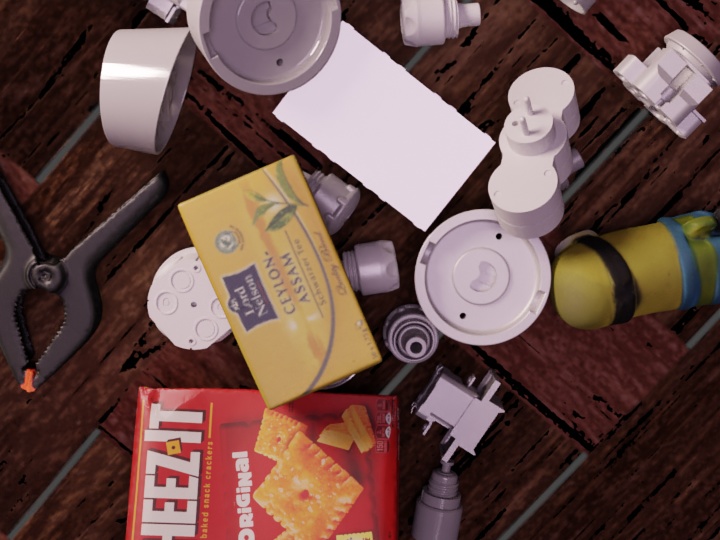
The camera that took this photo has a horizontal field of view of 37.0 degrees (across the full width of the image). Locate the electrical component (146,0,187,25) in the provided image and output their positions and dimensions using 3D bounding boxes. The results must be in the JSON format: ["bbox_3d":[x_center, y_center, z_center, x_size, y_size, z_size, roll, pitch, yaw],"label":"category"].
[{"bbox_3d":[-0.120,-0.220,0.835,0.057,0.058,0.078,33,98,-3],"label":"electrical component"}]

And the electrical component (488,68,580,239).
[{"bbox_3d":[0.132,-0.100,0.819,0.052,0.073,0.138,3,60,22],"label":"electrical component"}]

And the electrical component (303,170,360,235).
[{"bbox_3d":[-0.034,-0.061,0.871,0.062,0.048,0.048,36,97,0],"label":"electrical component"}]

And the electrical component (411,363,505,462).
[{"bbox_3d":[0.081,0.115,0.904,0.064,0.042,0.081,33,97,-5],"label":"electrical component"}]

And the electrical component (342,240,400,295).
[{"bbox_3d":[0.000,0.000,0.882,0.062,0.043,0.043,-9,100,2],"label":"electrical component"}]

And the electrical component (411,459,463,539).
[{"bbox_3d":[0.068,0.199,0.918,0.040,0.040,0.078,9,100,-3],"label":"electrical component"}]

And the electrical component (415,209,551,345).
[{"bbox_3d":[0.096,0.003,0.874,0.108,0.060,0.108,0,96,-2],"label":"electrical component"}]

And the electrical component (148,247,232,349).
[{"bbox_3d":[-0.133,0.023,0.879,0.080,0.051,0.080,0,100,-1],"label":"electrical component"}]

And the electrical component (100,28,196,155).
[{"bbox_3d":[-0.161,-0.139,0.828,0.064,0.099,0.099,6,100,4],"label":"electrical component"}]

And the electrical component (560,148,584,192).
[{"bbox_3d":[0.151,-0.076,0.872,0.062,0.043,0.043,-29,99,3],"label":"electrical component"}]

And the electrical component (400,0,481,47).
[{"bbox_3d":[0.063,-0.199,0.849,0.062,0.043,0.043,-5,100,-2],"label":"electrical component"}]

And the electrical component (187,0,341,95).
[{"bbox_3d":[-0.075,-0.189,0.790,0.108,0.060,0.108,-11,118,-22],"label":"electrical component"}]

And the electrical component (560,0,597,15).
[{"bbox_3d":[0.186,-0.246,0.843,0.043,0.043,0.081,38,97,-7],"label":"electrical component"}]

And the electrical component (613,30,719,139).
[{"bbox_3d":[0.250,-0.152,0.854,0.078,0.058,0.057,42,99,-7],"label":"electrical component"}]

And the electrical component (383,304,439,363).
[{"bbox_3d":[0.044,0.056,0.882,0.048,0.062,0.048,0,100,-2],"label":"electrical component"}]

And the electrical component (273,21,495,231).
[{"bbox_3d":[0.018,-0.114,0.853,0.150,0.061,0.089,37,97,-7],"label":"electrical component"}]
